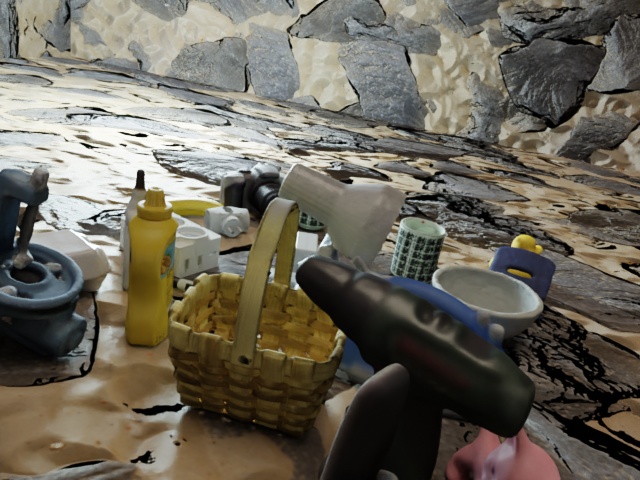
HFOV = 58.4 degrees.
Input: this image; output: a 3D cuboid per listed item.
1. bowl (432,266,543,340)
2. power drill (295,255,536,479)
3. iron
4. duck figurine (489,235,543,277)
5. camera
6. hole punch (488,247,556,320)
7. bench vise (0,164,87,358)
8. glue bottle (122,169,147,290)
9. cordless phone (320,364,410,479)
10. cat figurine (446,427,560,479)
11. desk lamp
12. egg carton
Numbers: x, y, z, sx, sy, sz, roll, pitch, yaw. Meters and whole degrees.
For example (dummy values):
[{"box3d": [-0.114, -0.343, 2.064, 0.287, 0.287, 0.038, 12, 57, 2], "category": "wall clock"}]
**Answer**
[{"box3d": [0.245, 0.105, 0.871, 0.167, 0.075, 0.167, 9, 21, -3], "category": "bowl"}, {"box3d": [0.063, 0.140, 0.518, 0.229, 0.208, 0.076, 19, 23, 23], "category": "power drill"}, {"box3d": [0.135, 0.117, 0.700, 0.257, 0.141, 0.119, 18, 23, 19], "category": "iron"}, {"box3d": [0.381, 0.031, 1.102, 0.105, 0.086, 0.077, 3, 22, -17], "category": "duck figurine"}, {"box3d": [-0.123, -0.098, 1.190, 0.143, 0.101, 0.136, -2, 24, -27], "category": "camera"}, {"box3d": [0.339, 0.071, 0.975, 0.108, 0.091, 0.101, 18, 23, 21], "category": "hole punch"}, {"box3d": [-0.362, 0.017, 0.630, 0.207, 0.220, 0.121, 7, 21, -6], "category": "bench vise"}, {"box3d": [-0.262, -0.018, 0.826, 0.037, 0.173, 0.078, 4, 22, -13], "category": "glue bottle"}, {"box3d": [0.004, 0.182, 0.419, 0.093, 0.185, 0.148, 23, 25, 31], "category": "cordless phone"}, {"box3d": [0.169, 0.208, 0.518, 0.067, 0.118, 0.127, 7, 21, -7], "category": "cat figurine"}, {"box3d": [0.008, 0.003, 0.835, 0.203, 0.213, 0.118, 12, 21, 7], "category": "desk lamp"}, {"box3d": [-0.371, 0.037, 0.783, 0.107, 0.069, 0.151, 27, 27, 37], "category": "egg carton"}]
